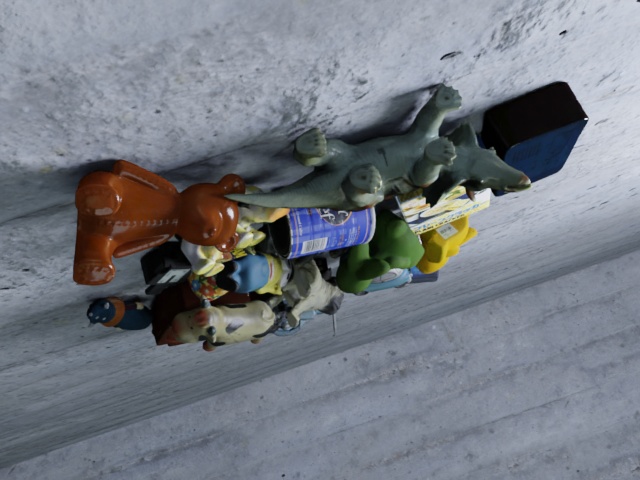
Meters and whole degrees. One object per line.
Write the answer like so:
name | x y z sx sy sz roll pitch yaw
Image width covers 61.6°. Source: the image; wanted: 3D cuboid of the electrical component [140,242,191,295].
electrical component | -0.254 0.047 0.890 0.075 0.048 0.119 -2 155 -41

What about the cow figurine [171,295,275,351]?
cow figurine | -0.171 0.150 0.967 0.195 0.085 0.127 -1 154 -36

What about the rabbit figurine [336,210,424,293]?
rabbit figurine | 0.102 0.038 0.992 0.170 0.121 0.159 -45 173 2

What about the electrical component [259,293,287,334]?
electrical component | -0.129 0.148 1.197 0.058 0.115 0.134 -5 157 -26

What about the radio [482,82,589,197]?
radio | 0.337 -0.154 0.870 0.131 0.073 0.229 -23 163 8

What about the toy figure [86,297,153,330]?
toy figure | -0.382 0.140 1.013 0.058 0.064 0.154 14 171 26

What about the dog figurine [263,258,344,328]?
dog figurine | -0.016 0.081 1.123 0.190 0.121 0.172 -13 129 -50

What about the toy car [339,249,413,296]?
toy car | 0.122 0.058 1.168 0.162 0.109 0.103 -3 164 2

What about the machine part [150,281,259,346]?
machine part | -0.243 0.145 1.124 0.201 0.087 0.201 -6 157 -30

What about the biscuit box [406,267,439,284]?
biscuit box | 0.186 0.075 1.309 0.203 0.059 0.062 -4 161 5

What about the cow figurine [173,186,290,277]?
cow figurine | -0.125 -0.029 0.754 0.167 0.098 0.068 -36 170 6

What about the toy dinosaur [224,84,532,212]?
toy dinosaur | 0.079 -0.092 0.737 0.405 0.131 0.192 -12 161 -3

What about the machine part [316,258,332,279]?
machine part | -0.009 0.076 1.237 0.084 0.039 0.138 -31 158 9

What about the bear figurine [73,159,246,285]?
bear figurine | -0.177 -0.020 0.623 0.196 0.132 0.120 7 113 -22

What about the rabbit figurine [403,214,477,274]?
rabbit figurine | 0.249 -0.002 1.145 0.162 0.122 0.173 -35 149 -28

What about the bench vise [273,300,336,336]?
bench vise | -0.050 0.172 1.305 0.224 0.128 0.240 5 175 -11

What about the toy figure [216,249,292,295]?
toy figure | -0.120 0.051 0.964 0.180 0.089 0.082 -6 122 -59

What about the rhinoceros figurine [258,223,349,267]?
rhinoceros figurine | -0.022 -0.005 0.933 0.190 0.073 0.112 -9 160 -30
